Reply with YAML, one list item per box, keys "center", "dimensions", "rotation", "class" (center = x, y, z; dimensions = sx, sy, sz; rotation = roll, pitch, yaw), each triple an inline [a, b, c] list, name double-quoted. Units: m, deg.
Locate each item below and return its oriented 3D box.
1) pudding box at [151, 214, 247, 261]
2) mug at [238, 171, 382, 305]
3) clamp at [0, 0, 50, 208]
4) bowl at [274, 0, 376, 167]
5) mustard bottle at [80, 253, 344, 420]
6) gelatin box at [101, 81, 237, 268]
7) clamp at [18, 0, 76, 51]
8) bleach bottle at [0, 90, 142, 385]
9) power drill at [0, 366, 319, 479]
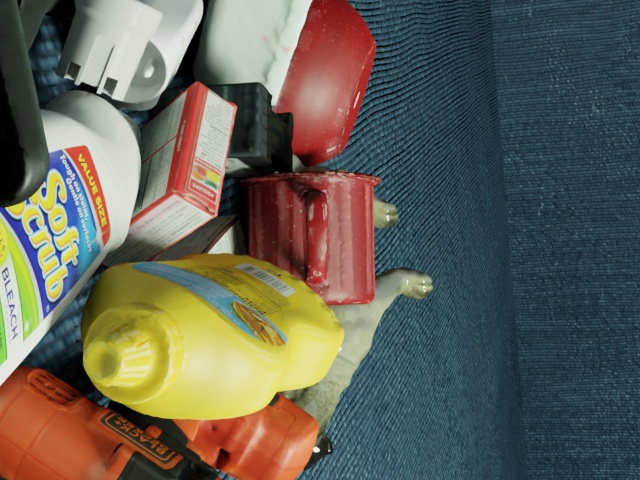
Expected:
- center: [-0.073, 0.043, 0.668]
  dimensions: [0.113, 0.039, 0.090]
  rotation: [-59, 140, -68]
  class: "pudding box"
- center: [-0.004, 0.001, 0.678]
  dimensions: [0.117, 0.093, 0.081]
  rotation: [146, -57, -82]
  class: "mug"
- center: [-0.146, -0.131, 0.373]
  dimensions: [0.164, 0.036, 0.210]
  rotation: [37, 41, -36]
  class: "clamp"
- center: [0.004, -0.119, 0.836]
  dimensions: [0.162, 0.055, 0.162]
  rotation: [20, 89, -86]
  class: "bowl"
- center: [-0.057, 0.044, 0.502]
  dimensions: [0.058, 0.096, 0.191]
  rotation: [-62, 166, 9]
  class: "mustard bottle"
- center: [-0.084, -0.030, 0.558]
  dimensions: [0.030, 0.089, 0.073]
  rotation: [30, 48, -29]
  class: "gelatin box"
- center: [-0.138, -0.135, 0.470]
  dimensions: [0.171, 0.039, 0.120]
  rotation: [-71, 155, -60]
  class: "clamp"
- center: [-0.131, -0.013, 0.436]
  dimensions: [0.250, 0.068, 0.102]
  rotation: [-64, 148, -64]
  class: "bleach bottle"
- center: [-0.054, 0.111, 0.512]
  dimensions: [0.057, 0.184, 0.187]
  rotation: [-57, 174, 7]
  class: "power drill"
